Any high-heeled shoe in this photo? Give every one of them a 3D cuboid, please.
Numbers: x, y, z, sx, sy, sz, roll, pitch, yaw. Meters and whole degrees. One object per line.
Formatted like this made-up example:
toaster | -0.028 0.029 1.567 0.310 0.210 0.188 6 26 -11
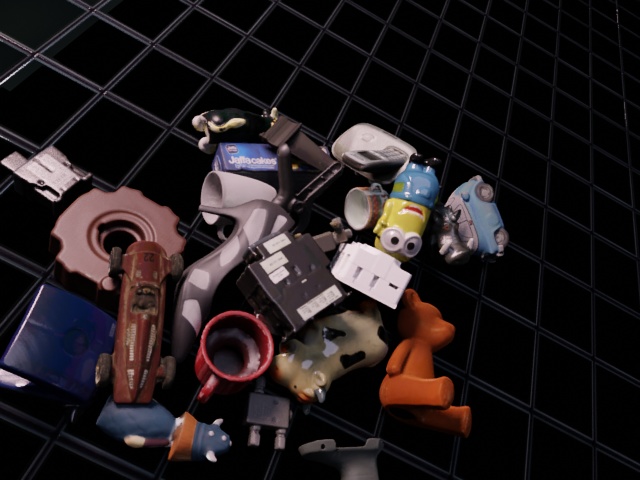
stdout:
high-heeled shoe | -0.120 0.055 0.750 0.145 0.086 0.248 14 74 -19

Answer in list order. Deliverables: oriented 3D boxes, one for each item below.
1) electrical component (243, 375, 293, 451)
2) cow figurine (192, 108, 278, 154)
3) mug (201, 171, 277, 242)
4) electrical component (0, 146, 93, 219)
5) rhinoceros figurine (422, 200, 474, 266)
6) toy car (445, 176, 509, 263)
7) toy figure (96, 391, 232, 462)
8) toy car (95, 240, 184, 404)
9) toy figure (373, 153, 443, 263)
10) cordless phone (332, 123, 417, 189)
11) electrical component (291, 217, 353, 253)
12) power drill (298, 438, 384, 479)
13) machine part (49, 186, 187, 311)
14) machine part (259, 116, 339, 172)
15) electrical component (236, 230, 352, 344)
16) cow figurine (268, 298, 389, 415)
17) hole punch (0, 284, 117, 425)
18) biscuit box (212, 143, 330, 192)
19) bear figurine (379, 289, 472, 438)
electrical component | -0.068 0.227 0.710 0.063 0.021 0.094 13 53 -17
cow figurine | -0.122 -0.192 0.912 0.167 0.098 0.068 -10 91 -29
mug | -0.121 -0.051 0.841 0.107 0.081 0.109 0 82 -35
electrical component | -0.392 -0.094 0.758 0.119 0.047 0.075 39 50 1
rhinoceros figurine | 0.205 -0.031 0.957 0.073 0.112 0.190 0 51 -29
toy car | 0.278 -0.031 1.008 0.103 0.109 0.161 -13 75 -6
toy figure | -0.181 0.224 0.637 0.154 0.058 0.064 26 57 -13
toy car | -0.214 0.092 0.645 0.089 0.053 0.202 12 57 -26
toy figure | 0.148 -0.049 0.887 0.082 0.089 0.180 15 83 18
cordless phone | 0.069 -0.146 0.931 0.147 0.088 0.184 35 24 26
electrical component | -0.003 -0.002 0.828 0.102 0.078 0.045 -18 96 7
power drill | 0.026 0.346 0.638 0.232 0.086 0.207 5 53 -24
machine part | -0.275 0.007 0.740 0.179 0.056 0.179 12 53 -17
machine part | -0.027 -0.149 0.892 0.139 0.039 0.084 38 48 1
electrical component | -0.040 0.053 0.713 0.115 0.058 0.134 -27 76 -39
cow figurine | 0.014 0.162 0.757 0.195 0.085 0.127 -7 61 -34
hole punch | -0.302 0.125 0.628 0.116 0.092 0.142 21 48 -16
biscuit box | -0.078 -0.122 0.916 0.203 0.062 0.059 -3 60 -28
bear figurine | 0.164 0.173 0.795 0.120 0.132 0.196 56 46 -34
